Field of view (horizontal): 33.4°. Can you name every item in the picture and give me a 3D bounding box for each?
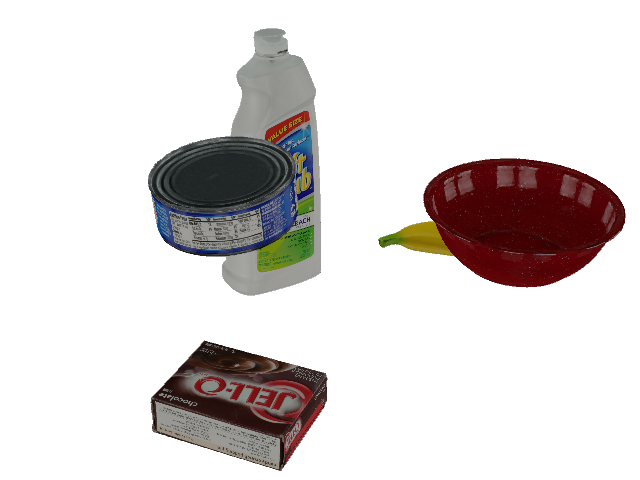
[{"bbox_3d":[-0.051,-0.077,1.032,0.102,0.251,0.068,-15,29,-26],"label":"bleach bottle"},{"bbox_3d":[-0.056,-0.026,0.624,0.086,0.034,0.086,-4,33,2],"label":"tuna can"},{"bbox_3d":[-0.062,0.127,0.832,0.114,0.039,0.090,11,27,19],"label":"pudding box"},{"bbox_3d":[0.163,-0.009,0.873,0.162,0.055,0.162,1,31,-1],"label":"bowl"},{"bbox_3d":[0.165,0.011,1.152,0.198,0.037,0.069,10,38,29],"label":"banana"}]
